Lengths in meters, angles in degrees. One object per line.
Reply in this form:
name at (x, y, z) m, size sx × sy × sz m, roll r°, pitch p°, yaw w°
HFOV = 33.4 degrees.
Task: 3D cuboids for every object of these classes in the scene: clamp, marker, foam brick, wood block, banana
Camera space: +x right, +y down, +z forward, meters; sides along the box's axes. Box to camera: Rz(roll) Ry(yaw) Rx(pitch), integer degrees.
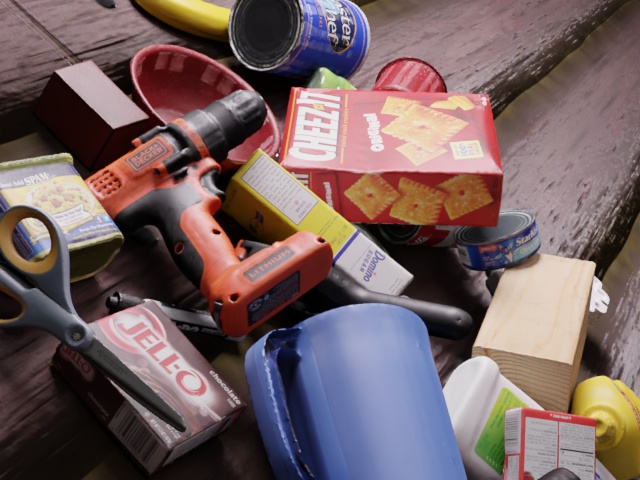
clamp at (0.019, 0.062, 0.908) m, size 0.210 × 0.164 × 0.036 m, roll 23°, pitch 64°, yaw 9°
marker at (-0.112, 0.060, 0.838) m, size 0.120 × 0.020 × 0.020 m, roll 16°, pitch 38°, yaw -33°
foam brick at (-0.200, -0.109, 0.930) m, size 0.078 × 0.051 × 0.052 m, roll 45°, pitch 33°, yaw 9°
wood block at (0.206, 0.097, 1.030) m, size 0.090 × 0.091 × 0.205 m, roll 10°, pitch 27°, yaw 16°
banana at (-0.130, -0.256, 1.202) m, size 0.197 × 0.037 × 0.070 m, roll 13°, pitch 42°, yaw -36°

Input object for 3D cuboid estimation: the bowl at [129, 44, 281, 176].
bowl at (-0.119, -0.113, 1.015) m, size 0.162 × 0.055 × 0.162 m, roll 27°, pitch 33°, yaw -20°

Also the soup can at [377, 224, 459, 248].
soup can at (0.118, -0.027, 1.143) m, size 0.102 × 0.069 × 0.068 m, roll 5°, pitch 45°, yaw -44°

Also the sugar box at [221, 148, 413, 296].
sugar box at (-0.006, 0.001, 0.954) m, size 0.176 × 0.093 × 0.048 m, roll 42°, pitch 72°, yaw 2°

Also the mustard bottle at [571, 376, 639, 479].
mustard bottle at (0.270, 0.175, 0.988) m, size 0.191 × 0.058 × 0.096 m, roll 24°, pitch 48°, yaw -65°

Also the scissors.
scissors at (-0.160, 0.044, 0.718) m, size 0.202 × 0.096 × 0.016 m, roll 23°, pitch -7°, yaw 11°

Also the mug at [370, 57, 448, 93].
mug at (0.108, -0.154, 1.273) m, size 0.117 × 0.093 × 0.081 m, roll 32°, pitch 36°, yaw 2°

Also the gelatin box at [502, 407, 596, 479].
gelatin box at (0.185, 0.184, 0.864) m, size 0.073 × 0.030 × 0.089 m, roll 11°, pitch 73°, yaw -21°

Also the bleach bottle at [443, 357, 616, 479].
bleach bottle at (0.207, 0.212, 0.917) m, size 0.250 × 0.068 × 0.102 m, roll 36°, pitch 66°, yaw -8°

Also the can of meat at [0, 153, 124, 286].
can of meat at (-0.207, -0.012, 0.795) m, size 0.084 × 0.058 × 0.101 m, roll 51°, pitch 34°, yaw 14°

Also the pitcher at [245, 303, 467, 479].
pitcher at (0.036, 0.172, 0.752) m, size 0.149 × 0.145 × 0.243 m, roll -10°, pitch 51°, yaw -8°

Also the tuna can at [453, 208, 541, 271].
tuna can at (0.183, -0.001, 1.099) m, size 0.086 × 0.086 × 0.034 m, roll -50°, pitch 126°, yaw -59°

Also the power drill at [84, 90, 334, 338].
power drill at (-0.076, -0.026, 0.858) m, size 0.184 × 0.057 × 0.188 m, roll -36°, pitch 62°, yaw -19°

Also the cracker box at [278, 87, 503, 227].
cracker box at (0.069, -0.088, 1.072) m, size 0.213 × 0.072 × 0.164 m, roll 3°, pitch 36°, yaw 2°

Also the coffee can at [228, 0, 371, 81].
coffee can at (-0.021, -0.234, 1.211) m, size 0.140 × 0.103 × 0.103 m, roll -1°, pitch 49°, yaw -56°

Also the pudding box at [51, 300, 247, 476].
pudding box at (-0.121, 0.102, 0.757) m, size 0.113 × 0.039 × 0.089 m, roll 48°, pitch 33°, yaw 14°
